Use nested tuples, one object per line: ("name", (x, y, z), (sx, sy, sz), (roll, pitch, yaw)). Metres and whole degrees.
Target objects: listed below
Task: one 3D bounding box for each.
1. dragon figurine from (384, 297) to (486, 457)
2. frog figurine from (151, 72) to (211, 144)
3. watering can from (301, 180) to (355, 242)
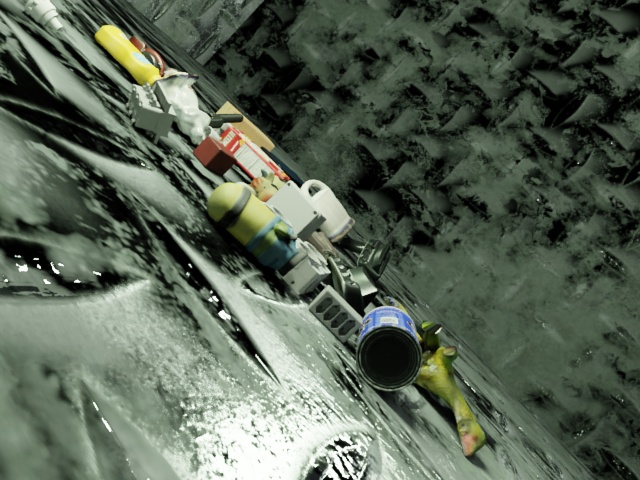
("dragon figurine", (0.240, 0.284, 1.086), (0.240, 0.122, 0.416), (61, 4, -17))
("frog figurine", (-0.318, -0.296, 1.186), (0.138, 0.123, 0.158), (-144, -137, -79))
("watering can", (0.005, -0.085, 1.686), (0.223, 0.103, 0.353), (51, 25, -6))
